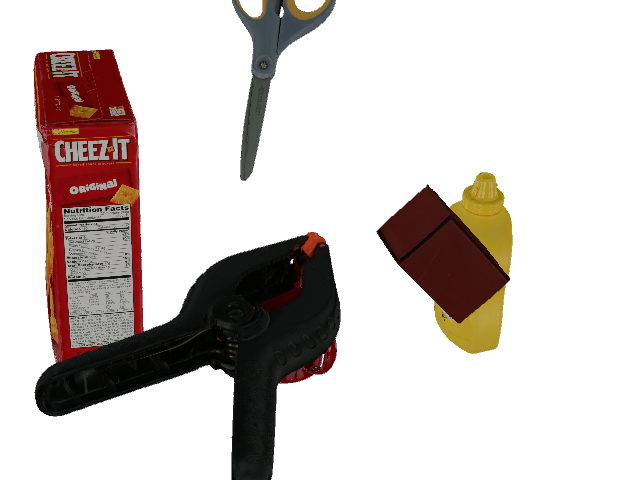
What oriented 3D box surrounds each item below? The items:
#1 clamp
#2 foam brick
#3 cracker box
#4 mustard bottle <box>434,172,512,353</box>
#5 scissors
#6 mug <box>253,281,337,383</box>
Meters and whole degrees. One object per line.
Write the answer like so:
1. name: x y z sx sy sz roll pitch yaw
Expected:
1. clamp: -0.036 0.054 0.512 0.120 0.039 0.171 31 48 25
2. foam brick: 0.088 0.011 0.767 0.078 0.051 0.053 44 9 -31
3. cracker box: -0.184 -0.023 0.839 0.072 0.214 0.164 -5 28 -15
4. mustard bottle: 0.159 0.016 1.096 0.058 0.192 0.096 -9 36 -15
5. scissors: -0.027 -0.146 0.853 0.096 0.202 0.016 -6 -17 -4
6. mug: -0.028 0.088 1.023 0.117 0.081 0.093 25 33 37
